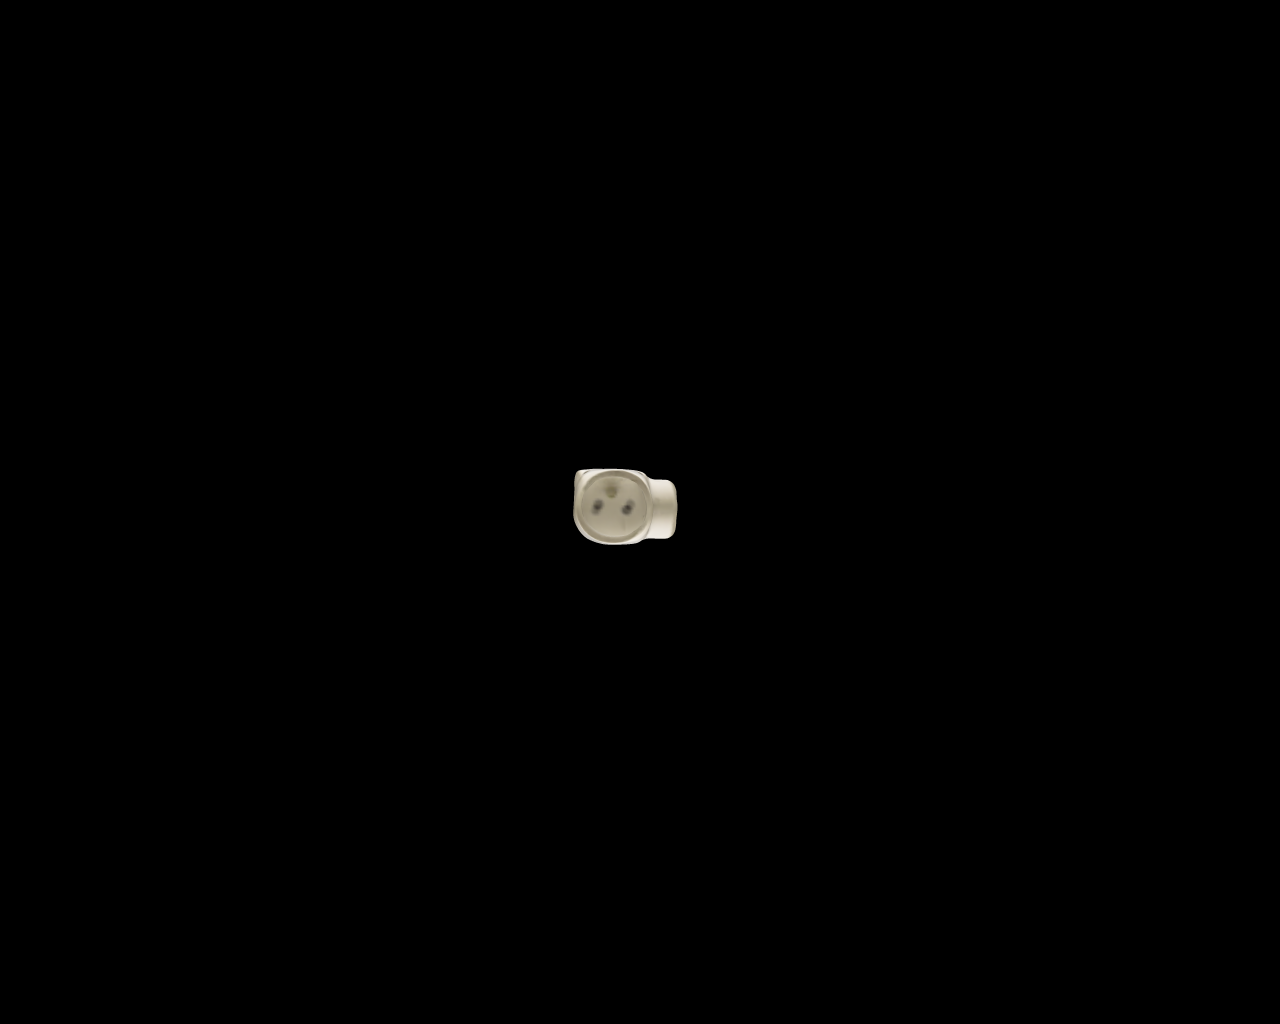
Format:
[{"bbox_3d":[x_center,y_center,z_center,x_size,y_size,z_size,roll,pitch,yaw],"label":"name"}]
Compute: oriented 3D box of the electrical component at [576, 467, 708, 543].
[{"bbox_3d":[0.001,-0.003,0.650,0.079,0.043,0.077,0,-2,-4],"label":"electrical component"}]
